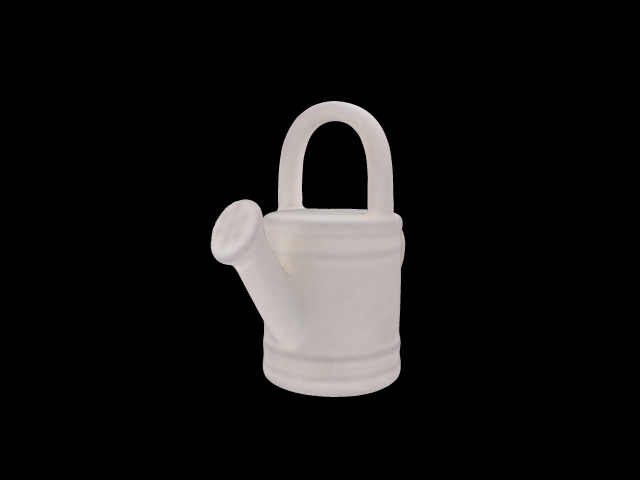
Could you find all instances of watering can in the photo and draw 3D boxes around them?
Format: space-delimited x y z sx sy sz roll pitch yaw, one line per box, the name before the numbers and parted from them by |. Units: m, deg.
watering can | 0.005 0.002 0.399 0.100 0.194 0.173 3 8 20
